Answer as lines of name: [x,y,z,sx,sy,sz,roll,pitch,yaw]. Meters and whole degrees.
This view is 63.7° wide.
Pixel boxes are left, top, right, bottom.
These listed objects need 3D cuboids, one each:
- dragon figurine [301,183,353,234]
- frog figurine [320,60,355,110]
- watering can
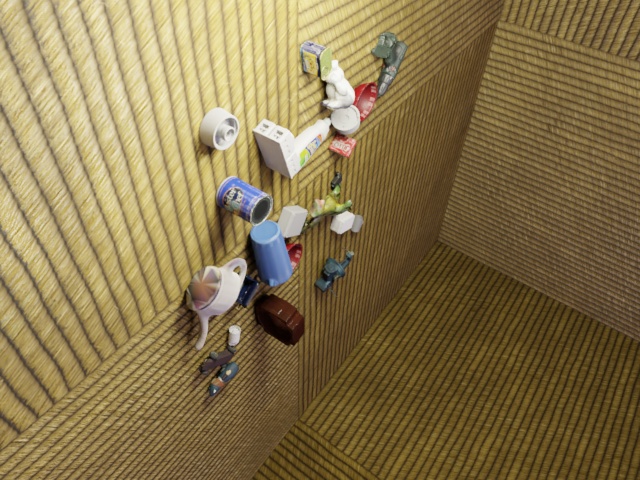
dragon figurine: [0.007,-0.108,2.139,0.244,0.123,0.405,-34,170,-10]
frog figurine: [0.062,-0.528,1.749,0.140,0.123,0.156,-90,-174,-66]
watering can: [-0.358,0.208,1.693,0.349,0.105,0.222,-60,156,-4]
